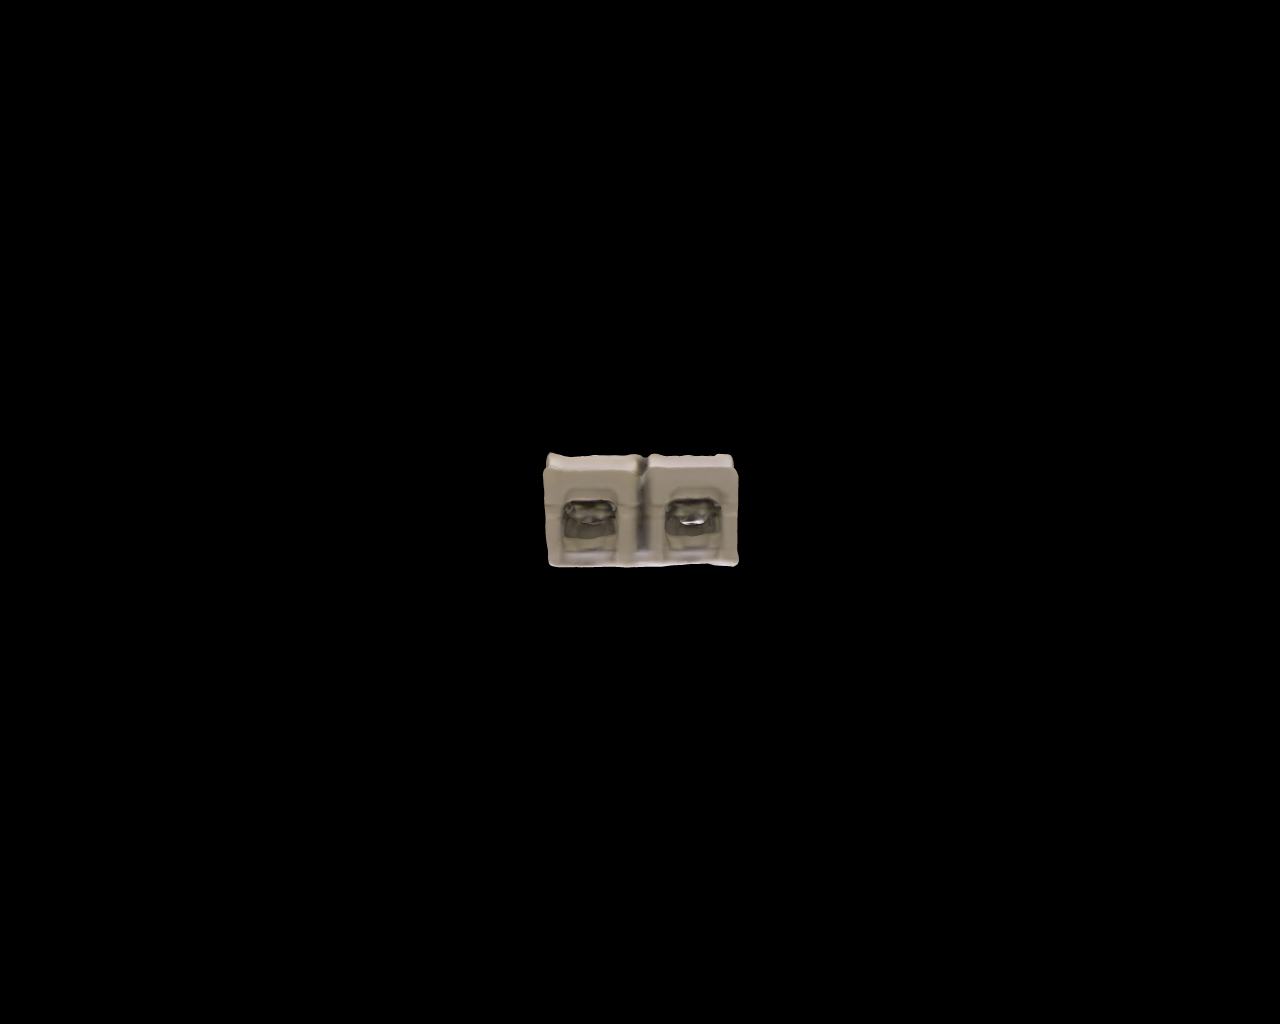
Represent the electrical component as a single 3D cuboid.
[{"bbox_3d":[0.001,-0.003,0.650,0.105,0.060,0.186,0,0,0],"label":"electrical component"}]
